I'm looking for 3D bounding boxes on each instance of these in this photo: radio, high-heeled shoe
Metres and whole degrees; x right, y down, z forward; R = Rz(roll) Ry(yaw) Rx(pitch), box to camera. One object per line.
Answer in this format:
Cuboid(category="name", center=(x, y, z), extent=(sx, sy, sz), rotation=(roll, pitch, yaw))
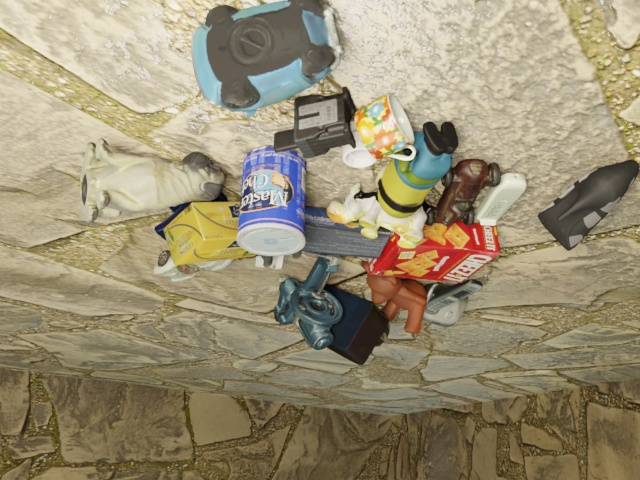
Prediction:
Cuboid(category="radio", center=(0.046, 0.189, 1.257), extent=(0.073, 0.131, 0.230), rotation=(45, 164, -32))
Cuboid(category="high-heeled shoe", center=(0.466, -0.061, 0.932), extent=(0.145, 0.086, 0.248), rotation=(-39, 162, 11))

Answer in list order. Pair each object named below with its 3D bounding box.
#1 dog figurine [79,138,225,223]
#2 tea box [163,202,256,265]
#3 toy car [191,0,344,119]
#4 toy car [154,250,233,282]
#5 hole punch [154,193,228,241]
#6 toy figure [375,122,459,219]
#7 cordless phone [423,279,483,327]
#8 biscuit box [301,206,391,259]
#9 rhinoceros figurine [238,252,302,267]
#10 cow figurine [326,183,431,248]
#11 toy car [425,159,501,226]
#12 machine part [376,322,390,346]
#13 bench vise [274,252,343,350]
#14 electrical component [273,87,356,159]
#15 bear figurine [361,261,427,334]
Cuboid(category="dog figurine", center=(-0.264, -0.083, 0.842), extent=(0.190, 0.121, 0.172), rotation=(2, -177, -37))
Cuboid(category="tea box", center=(-0.154, -0.013, 0.880), extent=(0.169, 0.068, 0.098), rotation=(-5, 159, -46))
Cuboid(category="toy car", center=(-0.054, -0.201, 0.598), extent=(0.162, 0.109, 0.103), rotation=(-15, 175, 7))
Cuboid(category="toy car", center=(-0.270, 0.045, 1.147), extent=(0.202, 0.056, 0.073), rotation=(-16, 150, 32))
Cuboid(category="hole punch", center=(-0.218, -0.038, 0.942), extent=(0.116, 0.092, 0.142), rotation=(-12, 148, 17))
Cuboid(category="toy figure", center=(0.139, -0.100, 0.799), extent=(0.082, 0.089, 0.180), rotation=(17, 153, -12))
Cuboid(category="cordless phone", center=(0.333, 0.139, 1.307), extent=(0.146, 0.089, 0.184), rotation=(20, 144, -33))
Cuboid(category="biscuit box", center=(0.023, -0.015, 0.969), extent=(0.202, 0.059, 0.062), rotation=(7, 125, -26))
Cuboid(category="rhinoceros figurine", center=(-0.123, 0.001, 1.035), extent=(0.190, 0.073, 0.112), rotation=(-12, 153, 23))
Cuboid(category="cow figurine", center=(0.100, -0.054, 0.914), extent=(0.167, 0.098, 0.068), rotation=(18, 160, 7))
Cuboid(category="toy car", center=(0.235, -0.069, 0.908), extent=(0.089, 0.053, 0.202), rotation=(-2, 153, -4))
Cuboid(category="machine part", center=(0.095, 0.197, 1.336), extent=(0.079, 0.079, 0.243), rotation=(20, -176, -35))
Cuboid(category="bench vise", center=(-0.017, 0.113, 1.194), extent=(0.129, 0.224, 0.240), rotation=(8, 123, -25))
Cuboid(category="electrical component", center=(-0.012, -0.152, 0.715), extent=(0.119, 0.075, 0.047), rotation=(-5, 155, 17))
Cuboid(category="bear figurine", center=(0.165, 0.129, 1.235), extent=(0.120, 0.132, 0.195), rotation=(25, -177, 41))
